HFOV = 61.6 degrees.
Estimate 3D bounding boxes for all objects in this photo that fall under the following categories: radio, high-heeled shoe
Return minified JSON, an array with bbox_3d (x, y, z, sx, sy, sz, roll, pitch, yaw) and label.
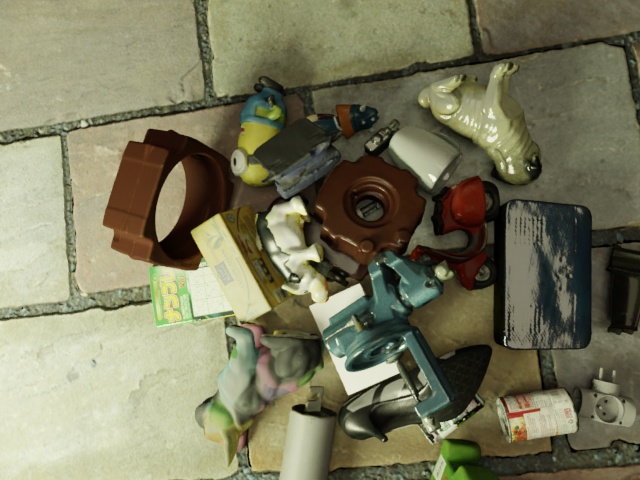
[{"bbox_3d":[0.345,0.055,0.836,0.131,0.073,0.229,2,86,6],"label":"radio"},{"bbox_3d":[0.144,0.231,0.839,0.249,0.145,0.086,-31,101,-14],"label":"high-heeled shoe"}]

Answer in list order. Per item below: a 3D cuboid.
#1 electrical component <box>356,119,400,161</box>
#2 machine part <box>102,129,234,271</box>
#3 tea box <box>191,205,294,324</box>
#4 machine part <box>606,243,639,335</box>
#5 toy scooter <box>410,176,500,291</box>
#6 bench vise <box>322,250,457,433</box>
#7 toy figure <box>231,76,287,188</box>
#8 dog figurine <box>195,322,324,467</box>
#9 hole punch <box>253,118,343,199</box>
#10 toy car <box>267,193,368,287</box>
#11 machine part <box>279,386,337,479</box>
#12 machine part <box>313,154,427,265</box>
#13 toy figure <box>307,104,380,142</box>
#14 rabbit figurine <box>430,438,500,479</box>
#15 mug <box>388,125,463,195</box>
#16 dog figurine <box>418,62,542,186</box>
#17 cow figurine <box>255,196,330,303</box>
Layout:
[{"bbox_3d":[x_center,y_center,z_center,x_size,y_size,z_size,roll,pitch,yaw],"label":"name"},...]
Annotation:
[{"bbox_3d":[0.095,-0.159,0.893,0.094,0.063,0.021,-42,81,2],"label":"electrical component"},{"bbox_3d":[-0.234,-0.060,0.851,0.087,0.201,0.201,15,86,20],"label":"machine part"},{"bbox_3d":[-0.120,0.037,0.862,0.068,0.098,0.169,-30,87,26],"label":"tea box"},{"bbox_3d":[0.479,0.080,0.834,0.084,0.039,0.138,15,85,3],"label":"machine part"},{"bbox_3d":[0.213,-0.012,0.856,0.135,0.075,0.183,2,88,1],"label":"toy scooter"},{"bbox_3d":[0.123,0.142,0.755,0.224,0.128,0.241,-31,62,8],"label":"bench vise"},{"bbox_3d":[-0.096,-0.179,0.911,0.089,0.082,0.180,12,83,8],"label":"toy figure"},{"bbox_3d":[-0.098,0.246,0.857,0.192,0.108,0.219,10,90,5],"label":"dog figurine"},{"bbox_3d":[-0.029,-0.116,0.840,0.142,0.116,0.092,-33,125,-6],"label":"hole punch"},{"bbox_3d":[-0.002,-0.003,0.894,0.202,0.053,0.089,34,85,12],"label":"toy car"},{"bbox_3d":[-0.022,0.352,0.848,0.079,0.079,0.243,8,84,8],"label":"machine part"},{"bbox_3d":[0.078,-0.050,0.846,0.179,0.056,0.179,0,67,0],"label":"machine part"},{"bbox_3d":[0.023,-0.193,0.905,0.154,0.064,0.058,-19,73,6],"label":"toy figure"},{"bbox_3d":[0.256,0.399,0.793,0.170,0.121,0.159,17,90,-7],"label":"rabbit figurine"},{"bbox_3d":[0.173,-0.145,0.877,0.107,0.080,0.109,39,66,15],"label":"mug"},{"bbox_3d":[0.257,-0.172,0.865,0.172,0.121,0.190,-4,102,39],"label":"dog figurine"},{"bbox_3d":[-0.044,0.025,0.833,0.098,0.068,0.167,-17,80,3],"label":"cow figurine"}]
